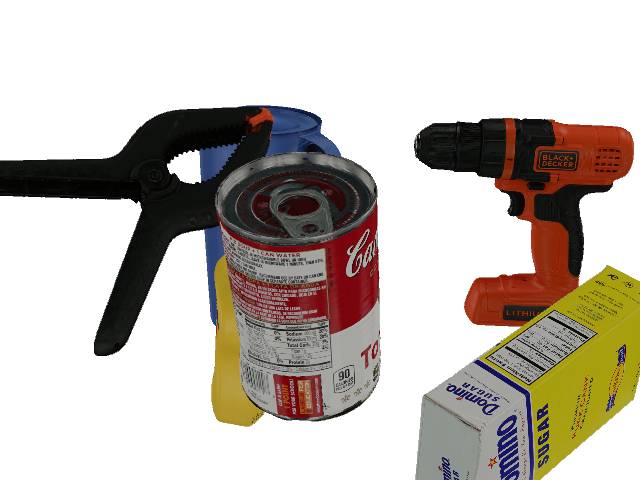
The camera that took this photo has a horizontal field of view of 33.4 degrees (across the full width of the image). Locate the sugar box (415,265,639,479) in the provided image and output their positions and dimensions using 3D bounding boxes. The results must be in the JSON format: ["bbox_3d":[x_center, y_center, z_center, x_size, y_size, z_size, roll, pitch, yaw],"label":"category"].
[{"bbox_3d":[0.129,0.093,0.628,0.048,0.093,0.175,29,44,34],"label":"sugar box"}]

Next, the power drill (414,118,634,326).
[{"bbox_3d":[0.170,-0.016,0.934,0.184,0.188,0.057,3,27,3],"label":"power drill"}]

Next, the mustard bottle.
[{"bbox_3d":[-0.065,0.066,0.943,0.058,0.192,0.096,10,36,6],"label":"mustard bottle"}]

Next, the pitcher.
[{"bbox_3d":[-0.059,-0.019,1.157,0.145,0.243,0.149,-2,20,-10],"label":"pitcher"}]

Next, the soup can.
[{"bbox_3d":[-0.008,0.022,0.472,0.068,0.102,0.068,-3,35,2],"label":"soup can"}]

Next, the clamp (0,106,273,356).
[{"bbox_3d":[-0.111,-0.024,0.723,0.209,0.165,0.036,-27,-22,-23],"label":"clamp"}]
